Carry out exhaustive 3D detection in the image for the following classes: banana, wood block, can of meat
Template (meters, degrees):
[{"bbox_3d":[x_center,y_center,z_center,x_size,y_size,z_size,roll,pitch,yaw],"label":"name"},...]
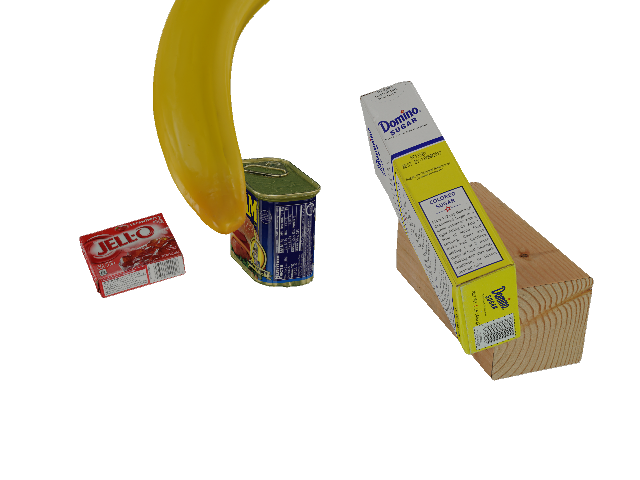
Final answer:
[{"bbox_3d":[-0.047,-0.091,0.527,0.069,0.197,0.037,12,-35,6],"label":"banana"},{"bbox_3d":[0.153,0.030,0.992,0.090,0.090,0.206,-8,29,-18],"label":"wood block"},{"bbox_3d":[-0.042,-0.016,0.907,0.057,0.084,0.102,-7,23,-22],"label":"can of meat"}]

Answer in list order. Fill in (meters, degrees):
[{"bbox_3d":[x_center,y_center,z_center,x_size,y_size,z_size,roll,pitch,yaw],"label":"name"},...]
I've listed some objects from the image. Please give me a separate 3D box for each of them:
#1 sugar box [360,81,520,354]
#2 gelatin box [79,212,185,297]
[{"bbox_3d":[0.081,-0.018,0.729,0.048,0.176,0.093,-19,-36,-2],"label":"sugar box"},{"bbox_3d":[-0.189,0.014,1.067,0.089,0.030,0.073,-17,42,-16],"label":"gelatin box"}]
